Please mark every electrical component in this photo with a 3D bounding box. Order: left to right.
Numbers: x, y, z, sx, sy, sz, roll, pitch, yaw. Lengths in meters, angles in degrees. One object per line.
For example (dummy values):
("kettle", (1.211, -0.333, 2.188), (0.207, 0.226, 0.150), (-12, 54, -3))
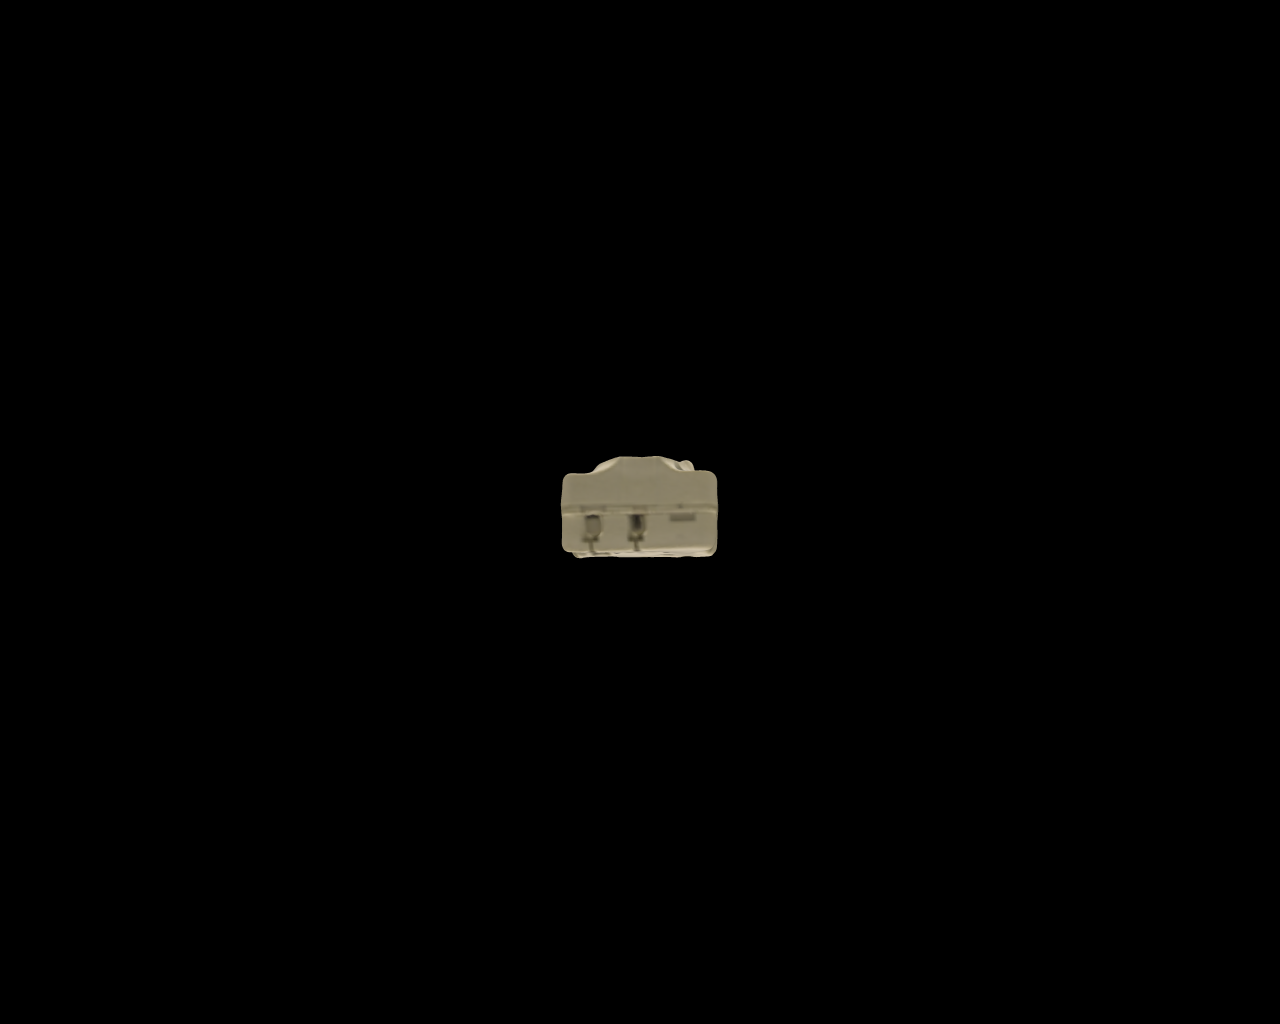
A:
("electrical component", (0.001, -0.003, 0.650), (0.089, 0.055, 0.050), (-1, -7, 5))
